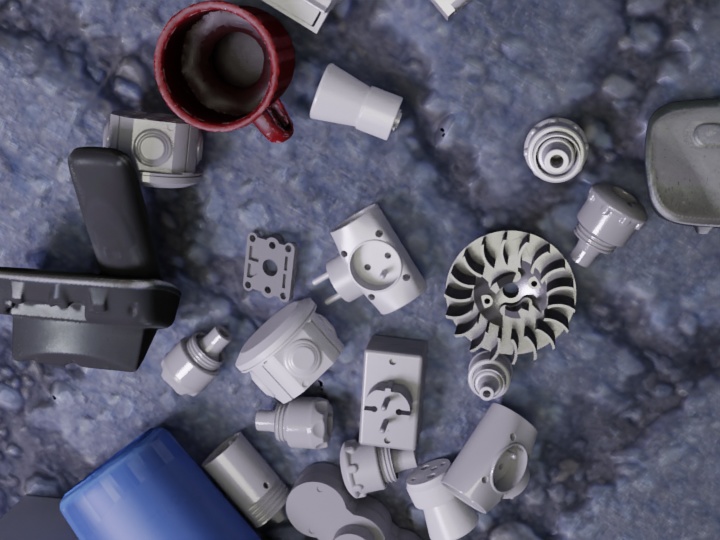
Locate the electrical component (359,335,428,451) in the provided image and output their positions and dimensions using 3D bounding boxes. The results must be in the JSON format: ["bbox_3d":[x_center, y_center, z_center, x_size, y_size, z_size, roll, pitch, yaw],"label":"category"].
[{"bbox_3d":[0.024,0.105,0.858,0.047,0.075,0.083,6,107,9],"label":"electrical component"}]

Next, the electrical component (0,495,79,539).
[{"bbox_3d":[-0.279,0.258,0.919,0.089,0.150,0.061,3,105,10],"label":"electrical component"}]

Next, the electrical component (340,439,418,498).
[{"bbox_3d":[0.016,0.161,0.893,0.062,0.048,0.048,-13,103,7],"label":"electrical component"}]

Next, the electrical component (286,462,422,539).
[{"bbox_3d":[-0.004,0.228,0.900,0.138,0.073,0.052,41,109,-3],"label":"electrical component"}]

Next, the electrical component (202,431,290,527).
[{"bbox_3d":[-0.093,0.183,0.919,0.043,0.043,0.081,-37,97,18],"label":"electrical component"}]

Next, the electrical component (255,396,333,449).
[{"bbox_3d":[-0.055,0.126,0.897,0.062,0.043,0.043,1,106,11],"label":"electrical component"}]

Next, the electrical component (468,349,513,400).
[{"bbox_3d":[0.102,0.086,0.846,0.035,0.061,0.035,3,106,10],"label":"electrical component"}]

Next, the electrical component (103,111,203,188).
[{"bbox_3d":[-0.161,-0.094,0.835,0.080,0.080,0.051,9,102,8],"label":"electrical component"}]

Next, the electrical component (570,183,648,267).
[{"bbox_3d":[0.182,-0.031,0.808,0.048,0.048,0.062,31,115,1],"label":"electrical component"}]

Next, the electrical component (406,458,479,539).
[{"bbox_3d":[0.068,0.191,0.891,0.045,0.045,0.055,-23,100,16],"label":"electrical component"}]

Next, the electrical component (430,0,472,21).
[{"bbox_3d":[0.036,-0.252,0.744,0.062,0.089,0.150,-40,95,10],"label":"electrical component"}]

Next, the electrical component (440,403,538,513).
[{"bbox_3d":[0.112,0.159,0.867,0.077,0.044,0.079,-54,133,-13],"label":"electrical component"}]

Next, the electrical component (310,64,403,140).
[{"bbox_3d":[0.000,-0.125,0.816,0.065,0.044,0.044,21,108,-1],"label":"electrical component"}]

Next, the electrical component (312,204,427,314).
[{"bbox_3d":[0.000,0.000,0.849,0.079,0.044,0.077,-30,99,17],"label":"electrical component"}]

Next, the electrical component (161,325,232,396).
[{"bbox_3d":[-0.133,0.072,0.895,0.043,0.043,0.062,44,108,-4],"label":"electrical component"}]

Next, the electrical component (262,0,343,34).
[{"bbox_3d":[-0.061,-0.239,0.782,0.121,0.063,0.078,32,109,0],"label":"electrical component"}]

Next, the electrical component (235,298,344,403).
[{"bbox_3d":[-0.056,0.064,0.860,0.080,0.080,0.051,-38,101,18],"label":"electrical component"}]

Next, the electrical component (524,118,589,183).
[{"bbox_3d":[0.144,-0.085,0.789,0.048,0.062,0.048,3,106,9],"label":"electrical component"}]
